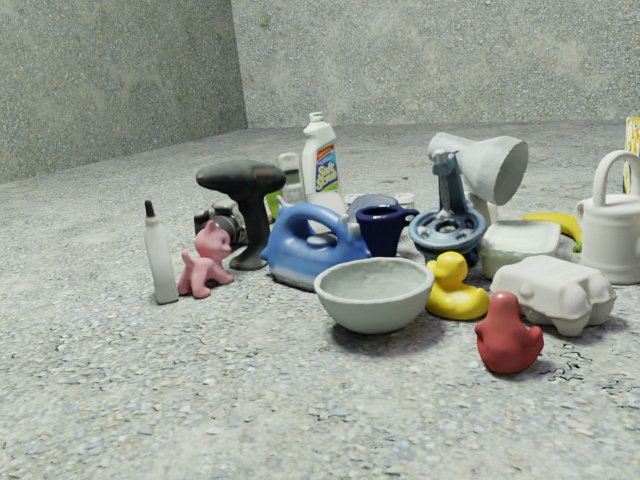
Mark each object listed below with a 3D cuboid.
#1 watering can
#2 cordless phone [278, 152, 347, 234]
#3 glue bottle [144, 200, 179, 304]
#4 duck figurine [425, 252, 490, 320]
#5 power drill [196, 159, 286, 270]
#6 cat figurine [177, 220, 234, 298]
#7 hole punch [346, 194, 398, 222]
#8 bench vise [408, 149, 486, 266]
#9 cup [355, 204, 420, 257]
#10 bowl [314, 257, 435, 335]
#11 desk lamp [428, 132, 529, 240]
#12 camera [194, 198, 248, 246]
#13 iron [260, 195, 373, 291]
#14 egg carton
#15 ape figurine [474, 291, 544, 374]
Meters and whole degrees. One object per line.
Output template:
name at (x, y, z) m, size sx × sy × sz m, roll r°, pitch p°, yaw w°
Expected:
watering can at (0.458, -0.038, 0.864) m, size 0.101 × 0.194 × 0.172 m, roll -20°, pitch 22°, yaw -38°
cordless phone at (-0.020, -0.100, 1.233) m, size 0.148 × 0.185 × 0.094 m, roll -11°, pitch 18°, yaw -16°
glue bottle at (-0.274, 0.016, 0.966) m, size 0.037 × 0.173 × 0.078 m, roll -13°, pitch 19°, yaw -20°
duck figurine at (0.193, 0.061, 0.818) m, size 0.078 × 0.086 × 0.104 m, roll -19°, pitch 22°, yaw -36°
power drill at (-0.139, -0.055, 1.090) m, size 0.075 × 0.208 × 0.230 m, roll 4°, pitch 20°, yaw 29°
cat figurine at (-0.200, 0.025, 1.008) m, size 0.067 × 0.118 × 0.128 m, roll 4°, pitch 20°, yaw 28°
hole punch at (0.100, -0.039, 1.157) m, size 0.108 × 0.091 × 0.101 m, roll 6°, pitch 21°, yaw 33°
bench vise at (0.205, -0.049, 0.939) m, size 0.121 × 0.220 × 0.207 m, roll -3°, pitch 18°, yaw 10°
cup at (0.127, -0.012, 1.056) m, size 0.117 × 0.095 × 0.091 m, roll -5°, pitch 17°, yaw 3°
bowl at (0.077, 0.085, 0.797) m, size 0.167 × 0.075 × 0.167 m, roll -5°, pitch 17°, yaw 2°
desk lamp at (0.277, -0.092, 1.063) m, size 0.202 × 0.214 × 0.118 m, roll 11°, pitch 24°, yaw 43°
camera at (-0.217, -0.031, 1.220) m, size 0.142 × 0.101 × 0.137 m, roll 2°, pitch 19°, yaw 23°
iron at (0.009, 0.003, 0.967) m, size 0.257 × 0.141 × 0.119 m, roll 12°, pitch 25°, yaw 44°
egg carton at (0.310, 0.071, 0.774) m, size 0.107 × 0.069 × 0.149 m, roll -16°, pitch 20°, yaw -28°
ape figurine at (0.217, 0.103, 0.667) m, size 0.077 × 0.092 × 0.076 m, roll 10°, pitch 24°, yaw 41°
